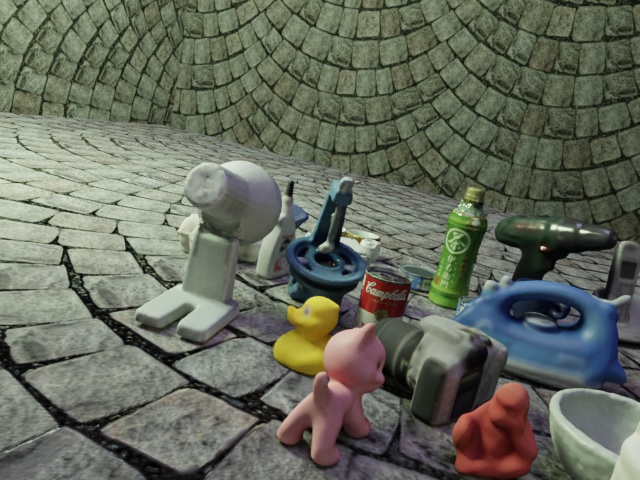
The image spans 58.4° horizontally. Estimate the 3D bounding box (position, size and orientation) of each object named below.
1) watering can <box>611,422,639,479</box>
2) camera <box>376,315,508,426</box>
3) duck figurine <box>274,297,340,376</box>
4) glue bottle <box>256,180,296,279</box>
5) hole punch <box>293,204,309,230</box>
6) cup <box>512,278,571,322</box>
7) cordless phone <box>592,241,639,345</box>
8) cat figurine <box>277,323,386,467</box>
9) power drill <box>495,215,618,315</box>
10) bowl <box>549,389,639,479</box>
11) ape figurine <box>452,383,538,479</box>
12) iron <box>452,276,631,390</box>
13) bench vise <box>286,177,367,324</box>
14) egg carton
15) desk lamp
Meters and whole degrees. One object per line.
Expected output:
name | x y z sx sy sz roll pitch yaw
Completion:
watering can | 0.269 0.181 0.413 0.100 0.194 0.173 23 17 40
camera | 0.135 0.135 0.689 0.136 0.101 0.144 23 17 39
duck figurine | 0.001 0.113 0.695 0.104 0.086 0.077 13 13 5
glue bottle | -0.067 -0.020 0.998 0.037 0.173 0.078 18 14 23
hole punch | -0.088 -0.030 1.205 0.101 0.091 0.108 3 16 -35
cup | 0.367 0.126 0.952 0.092 0.095 0.117 8 14 -16
cordless phone | 0.584 0.099 1.062 0.148 0.185 0.094 8 14 -18
cat figurine | 0.022 0.134 0.555 0.067 0.118 0.128 18 15 25
power drill | 0.412 0.051 1.055 0.076 0.208 0.228 2 16 -36
bowl | 0.297 0.216 0.552 0.167 0.075 0.167 12 13 -2
ape figurine | 0.174 0.181 0.552 0.077 0.092 0.076 22 17 37
iron | 0.310 0.118 0.829 0.258 0.141 0.119 14 13 7
bench vise | -0.003 0.002 0.861 0.122 0.220 0.206 5 15 -28
egg carton | -0.180 -0.003 1.053 0.151 0.069 0.107 2 17 -38
desk lamp | -0.137 -0.001 0.767 0.117 0.213 0.203 14 13 9
